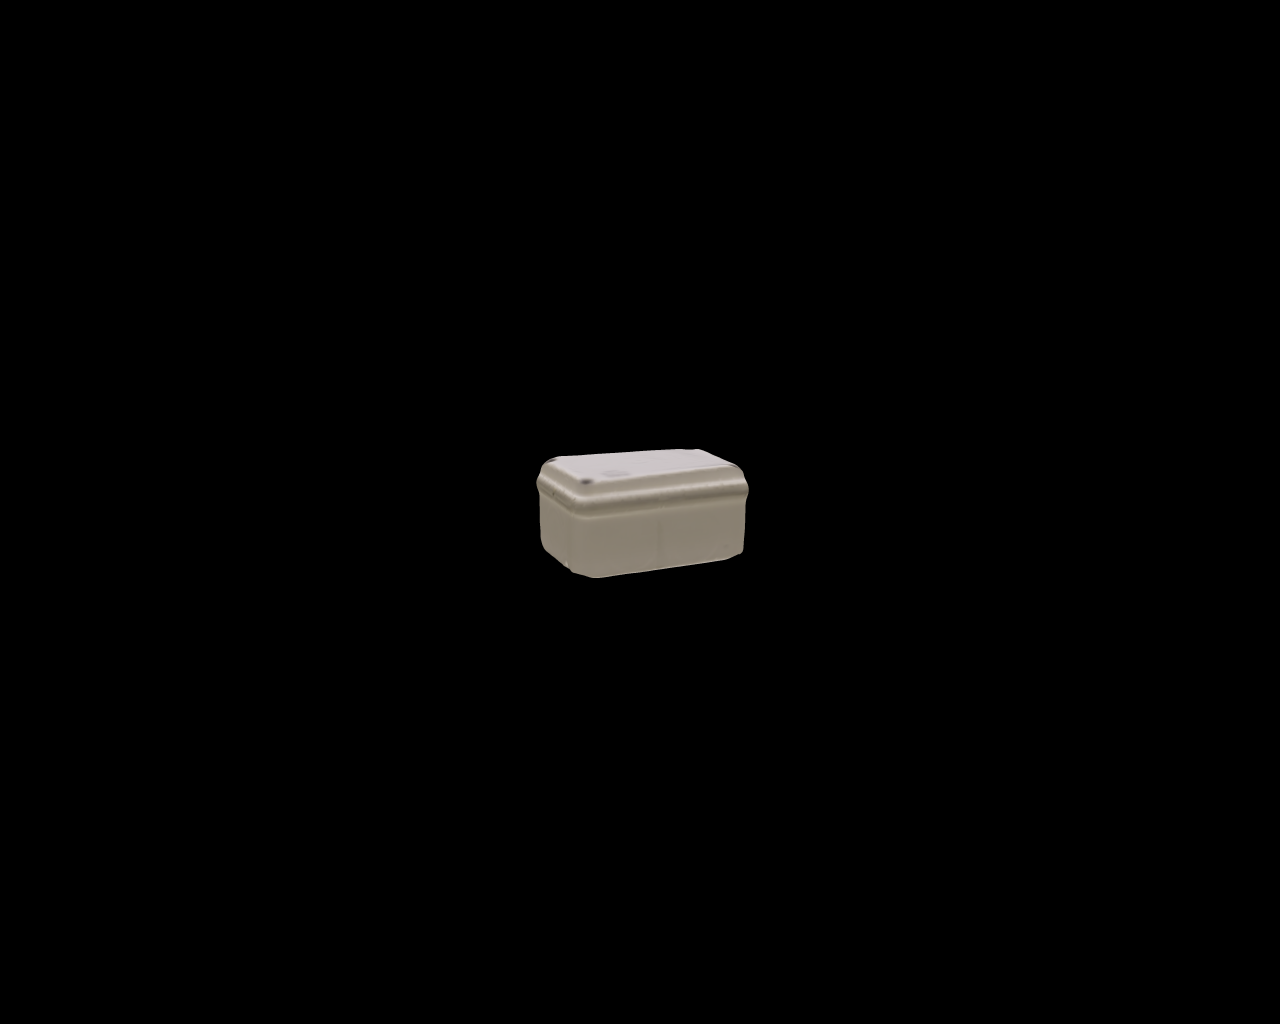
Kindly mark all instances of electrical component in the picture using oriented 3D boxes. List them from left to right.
[{"bbox_3d":[0.001,-0.003,0.650,0.113,0.057,0.078,-6,16,-22],"label":"electrical component"}]
